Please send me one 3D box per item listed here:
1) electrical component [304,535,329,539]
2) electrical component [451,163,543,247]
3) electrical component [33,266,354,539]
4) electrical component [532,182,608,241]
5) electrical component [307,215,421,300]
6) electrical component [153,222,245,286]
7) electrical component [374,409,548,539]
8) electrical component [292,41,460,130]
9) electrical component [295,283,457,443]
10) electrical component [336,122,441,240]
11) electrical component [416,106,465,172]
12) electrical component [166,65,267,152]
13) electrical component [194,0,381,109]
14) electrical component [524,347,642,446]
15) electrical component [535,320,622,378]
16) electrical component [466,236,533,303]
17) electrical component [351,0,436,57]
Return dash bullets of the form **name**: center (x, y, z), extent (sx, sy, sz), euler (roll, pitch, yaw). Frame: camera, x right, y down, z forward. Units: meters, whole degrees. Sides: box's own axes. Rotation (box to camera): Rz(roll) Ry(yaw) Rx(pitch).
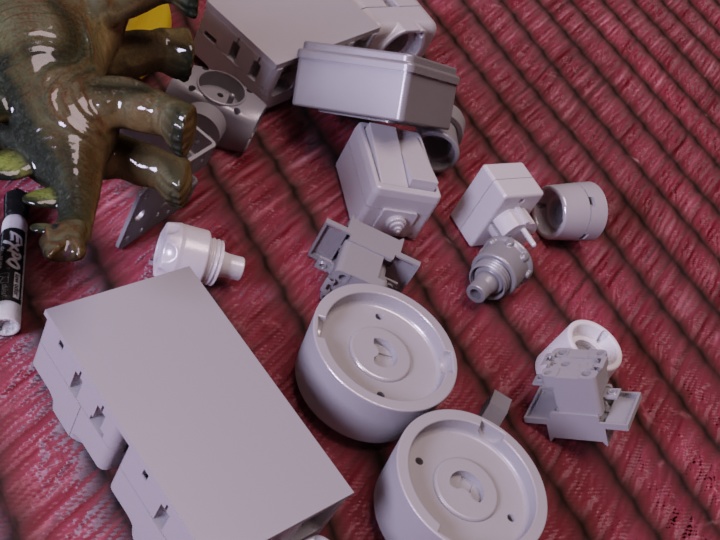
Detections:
- **electrical component**: center (-0.039, 0.186, 0.628), extent (0.062, 0.048, 0.048), euler (-14, 58, -31)
- **electrical component**: center (0.127, -0.043, 0.929), extent (0.047, 0.065, 0.076), euler (-7, 54, -35)
- **electrical component**: center (-0.107, 0.097, 0.659), extent (0.105, 0.060, 0.186), euler (-19, 62, -41)
- **electrical component**: center (0.191, -0.053, 0.987), extent (0.047, 0.055, 0.055), euler (-3, 52, -28)
- **electrical component**: center (0.000, 0.000, 0.831), extent (0.081, 0.042, 0.063), euler (24, 46, -7)
- **electrical component**: center (-0.114, -0.008, 0.770), extent (0.062, 0.043, 0.043), euler (15, 44, -20)
- **electrical component**: center (0.061, 0.153, 0.705), extent (0.108, 0.060, 0.108), euler (17, 44, -16)
- **electrical component**: center (0.015, -0.156, 0.924), extent (0.109, 0.056, 0.109), euler (13, 9, 26)
- **electrical component**: center (0.007, 0.070, 0.753), extent (0.108, 0.060, 0.108), euler (17, 44, -16)
- **electrical component**: center (0.026, -0.073, 0.901), extent (0.062, 0.061, 0.096), euler (7, 47, -25)
- **electrical component**: center (0.073, -0.123, 0.991), extent (0.045, 0.045, 0.055), euler (25, 42, -8)
- **electrical component**: center (-0.125, -0.123, 0.873), extent (0.077, 0.044, 0.079), euler (26, 42, -6)
- **electrical component**: center (-0.067, -0.207, 0.975), extent (0.089, 0.061, 0.150), euler (44, 43, 14)
- **electrical component**: center (0.166, 0.094, 0.812), extent (0.081, 0.063, 0.042), euler (0, 31, 29)
- **electrical component**: center (0.176, 0.073, 0.860), extent (0.055, 0.047, 0.055), euler (17, 44, -16)
- **electrical component**: center (0.111, 0.004, 0.892), extent (0.048, 0.048, 0.062), euler (40, 48, 9)
- **electrical component**: center (0.025, -0.235, 1.063), extent (0.095, 0.053, 0.059), euler (-13, 58, -39)
